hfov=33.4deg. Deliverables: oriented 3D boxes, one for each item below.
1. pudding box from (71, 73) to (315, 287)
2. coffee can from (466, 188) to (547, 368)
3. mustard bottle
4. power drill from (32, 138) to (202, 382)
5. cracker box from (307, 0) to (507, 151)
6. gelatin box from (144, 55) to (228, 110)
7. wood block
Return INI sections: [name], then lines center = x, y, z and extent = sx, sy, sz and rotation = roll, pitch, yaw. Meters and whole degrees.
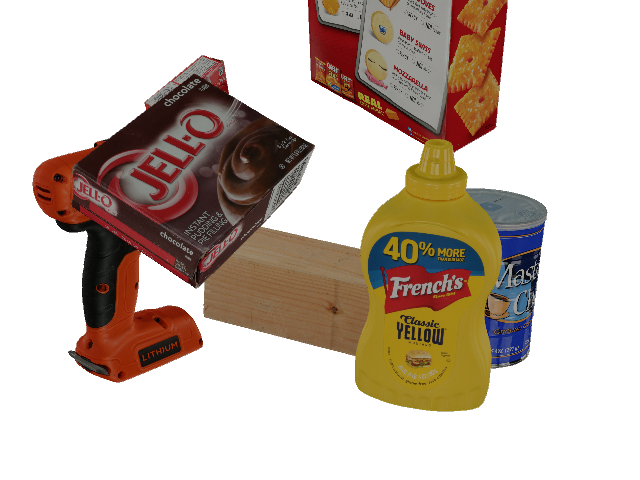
[pudding box]
center = -0.071, -0.037, 0.606
extent = 0.090, 0.039, 0.113
rotation = 32, 47, 12
[coffee can]
center = 0.150, 0.033, 0.989
extent = 0.103, 0.140, 0.103
rotation = 2, 20, -1
[mustard bottle]
center = 0.075, 0.023, 0.738
extent = 0.096, 0.192, 0.058
rotation = 8, 25, 14
[power drill]
center = -0.137, 0.005, 0.847
extent = 0.057, 0.188, 0.184
rotation = 18, 27, 42
[cracker box]
center = 0.066, -0.196, 0.832
extent = 0.072, 0.214, 0.164
rotation = -30, 47, -30
[gelatin box]
center = -0.122, -0.121, 1.012
extent = 0.030, 0.073, 0.089
rotation = 24, 52, 27
[wood block]
center = -0.017, 0.054, 1.177
extent = 0.206, 0.091, 0.090
rotation = 13, 24, 19
